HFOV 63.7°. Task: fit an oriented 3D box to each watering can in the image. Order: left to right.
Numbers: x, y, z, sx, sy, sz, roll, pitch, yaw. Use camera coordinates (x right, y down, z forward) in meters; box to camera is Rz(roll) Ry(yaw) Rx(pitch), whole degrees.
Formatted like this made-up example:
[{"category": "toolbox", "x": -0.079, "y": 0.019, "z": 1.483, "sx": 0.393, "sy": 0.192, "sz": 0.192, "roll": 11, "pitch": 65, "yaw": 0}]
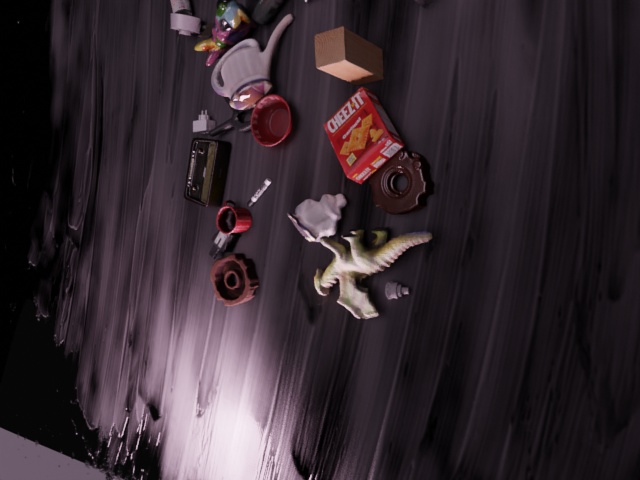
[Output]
[{"category": "watering can", "x": -0.206, "y": -0.554, "z": 1.637, "sx": 0.344, "sy": 0.103, "sz": 0.228, "roll": -26, "pitch": 69, "yaw": 23}]

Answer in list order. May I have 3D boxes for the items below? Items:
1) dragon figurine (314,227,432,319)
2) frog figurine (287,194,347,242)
[{"category": "dragon figurine", "x": 0.125, "y": 0.092, "z": 1.400, "sx": 0.410, "sy": 0.123, "sz": 0.242, "roll": 1, "pitch": 97, "yaw": 43}, {"category": "frog figurine", "x": 0.005, "y": -0.076, "z": 1.507, "sx": 0.160, "sy": 0.120, "sz": 0.139, "roll": -41, "pitch": 54, "yaw": -12}]
